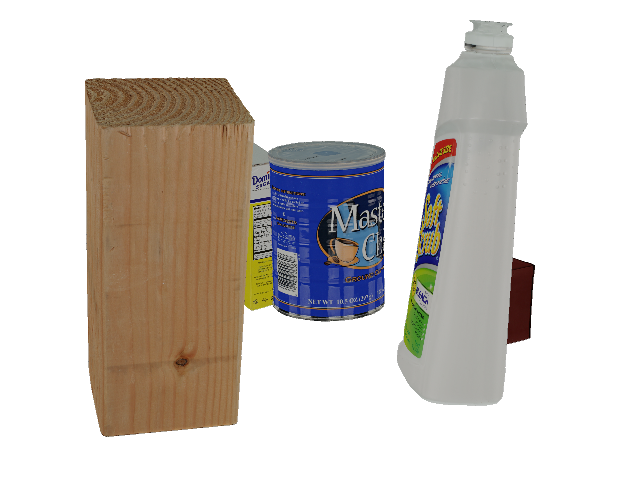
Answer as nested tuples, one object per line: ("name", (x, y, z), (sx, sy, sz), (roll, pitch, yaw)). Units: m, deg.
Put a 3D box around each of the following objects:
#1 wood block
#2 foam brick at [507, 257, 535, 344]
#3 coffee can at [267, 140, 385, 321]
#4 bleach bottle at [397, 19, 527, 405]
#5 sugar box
("wood block", (-0.099, 0.010, 0.669), (0.090, 0.206, 0.090), (-3, 26, -17))
("foam brick", (0.172, 0.058, 1.047), (0.051, 0.078, 0.053), (-11, 19, -34))
("coffee can", (0.006, -0.011, 0.948), (0.103, 0.140, 0.103), (-1, 15, 0))
("bleach bottle", (0.100, -0.021, 0.724), (0.068, 0.251, 0.102), (3, 13, -7))
("sugar box", (-0.082, -0.019, 1.212), (0.048, 0.176, 0.093), (-15, 27, -25))
